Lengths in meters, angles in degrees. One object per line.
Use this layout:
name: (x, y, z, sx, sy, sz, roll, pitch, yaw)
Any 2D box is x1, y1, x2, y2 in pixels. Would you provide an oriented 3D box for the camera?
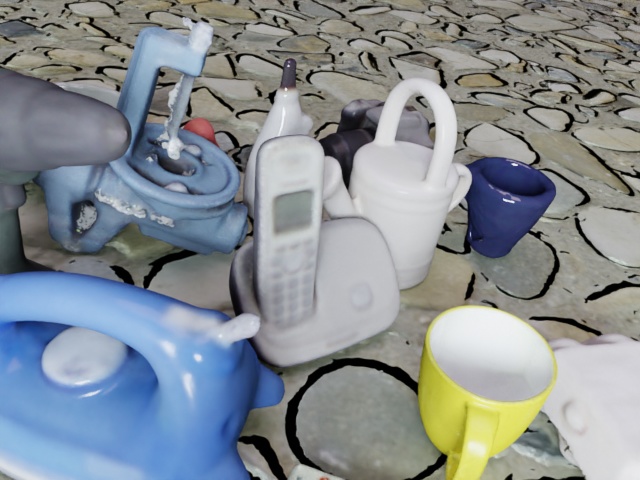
camera: (0.055, -0.118, 0.699, 0.137, 0.101, 0.142, -13, 42, -28)

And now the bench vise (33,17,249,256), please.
bench vise: (-0.161, -0.080, 0.492, 0.208, 0.220, 0.121, -5, 39, -20)

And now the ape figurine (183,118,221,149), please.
ape figurine: (-0.134, -0.088, 0.619, 0.077, 0.092, 0.076, 26, 39, 21)

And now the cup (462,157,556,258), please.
cup: (0.181, -0.032, 0.619, 0.117, 0.095, 0.092, 14, 36, 4)

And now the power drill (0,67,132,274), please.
power drill: (-0.230, -0.029, 0.417, 0.229, 0.208, 0.076, 20, 37, 13)

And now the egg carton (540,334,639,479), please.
egg carton: (0.222, 0.135, 0.425, 0.107, 0.069, 0.150, -2, 38, -16)

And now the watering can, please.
watering can: (0.073, -0.053, 0.537, 0.100, 0.194, 0.173, 33, 42, 28)

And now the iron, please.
iron: (-0.152, 0.072, 0.357, 0.258, 0.141, 0.118, 13, 36, 4)

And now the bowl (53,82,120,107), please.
bowl: (-0.276, -0.106, 0.622, 0.167, 0.075, 0.167, 7, 36, -5)

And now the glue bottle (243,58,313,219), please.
glue bottle: (-0.038, -0.103, 0.593, 0.078, 0.173, 0.037, -19, 45, -34)

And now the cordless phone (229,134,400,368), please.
cordless phone: (0.004, 0.002, 0.453, 0.148, 0.185, 0.094, -16, 44, -32)
